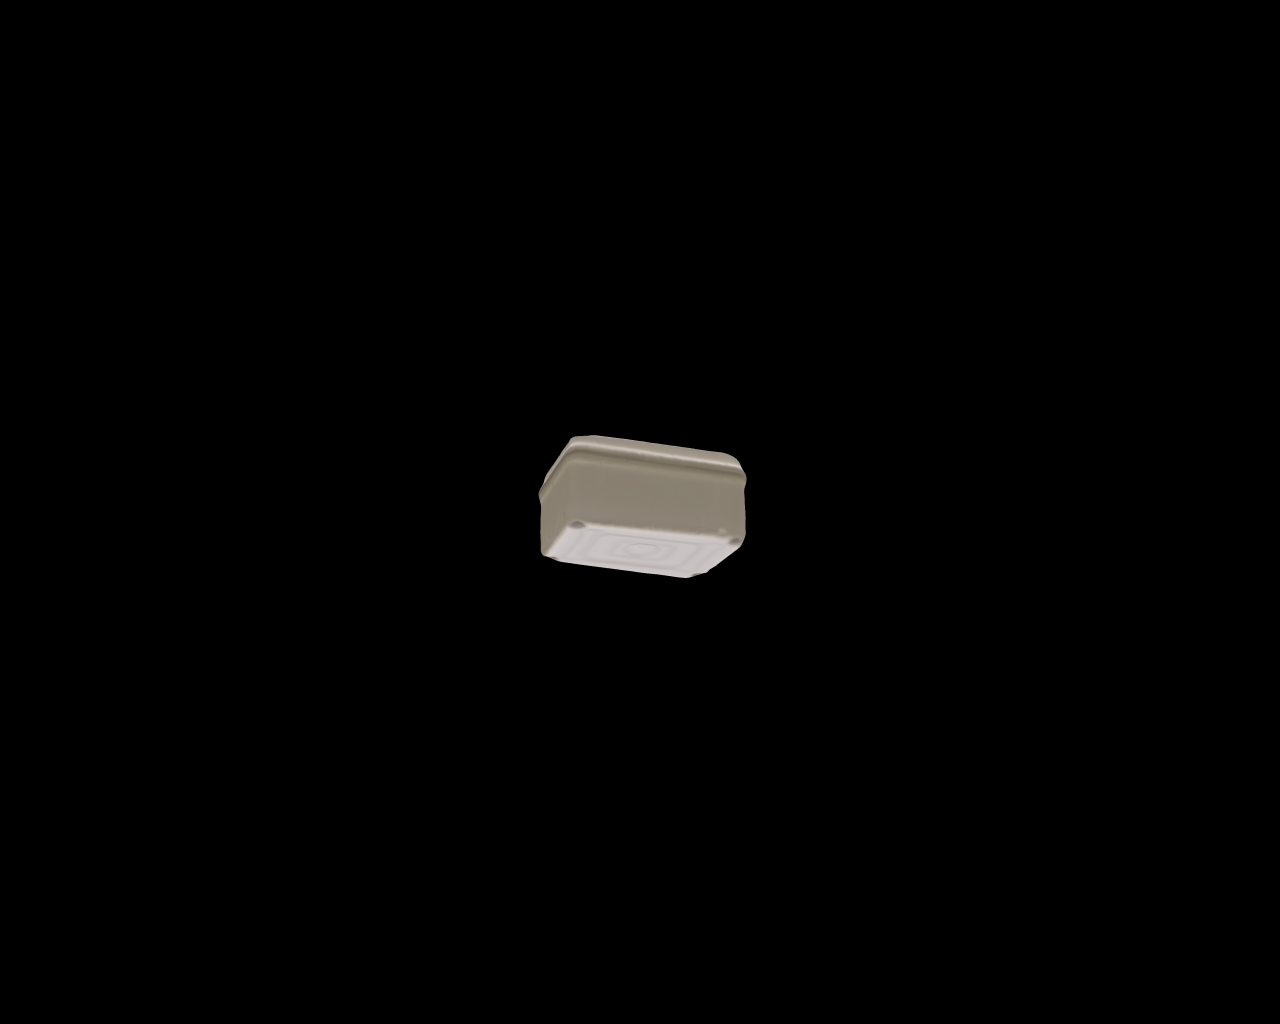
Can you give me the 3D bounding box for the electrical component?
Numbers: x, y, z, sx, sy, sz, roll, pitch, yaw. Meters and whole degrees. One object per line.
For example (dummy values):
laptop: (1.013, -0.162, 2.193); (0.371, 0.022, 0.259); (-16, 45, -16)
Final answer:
electrical component: (0.001, -0.003, 0.650); (0.113, 0.057, 0.078); (8, -23, -18)
